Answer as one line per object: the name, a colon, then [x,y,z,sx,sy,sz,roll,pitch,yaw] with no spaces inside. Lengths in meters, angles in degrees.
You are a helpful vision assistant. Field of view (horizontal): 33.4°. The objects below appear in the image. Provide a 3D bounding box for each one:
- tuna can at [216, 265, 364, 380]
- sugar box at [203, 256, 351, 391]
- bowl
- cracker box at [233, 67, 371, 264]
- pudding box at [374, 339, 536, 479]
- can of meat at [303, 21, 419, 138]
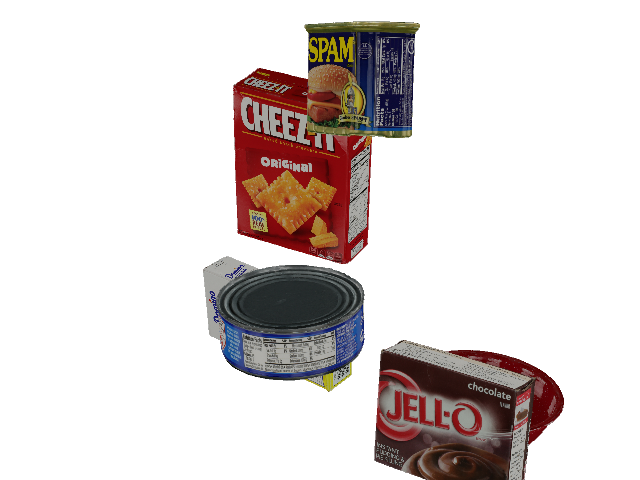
tuna can: [-0.017,0.047,0.620,0.086,0.034,0.086,-2,23,1]
sugar box: [-0.047,0.087,1.153,0.176,0.093,0.048,23,38,35]
bowl: [0.164,0.174,1.093,0.162,0.055,0.162,2,24,-1]
cracker box: [-0.024,-0.090,1.329,0.164,0.214,0.072,17,36,24]
pudding box: [0.095,0.130,0.774,0.114,0.090,0.039,12,19,31]
can of meat: [0.029,-0.123,0.814,0.057,0.084,0.102,-4,11,-29]
